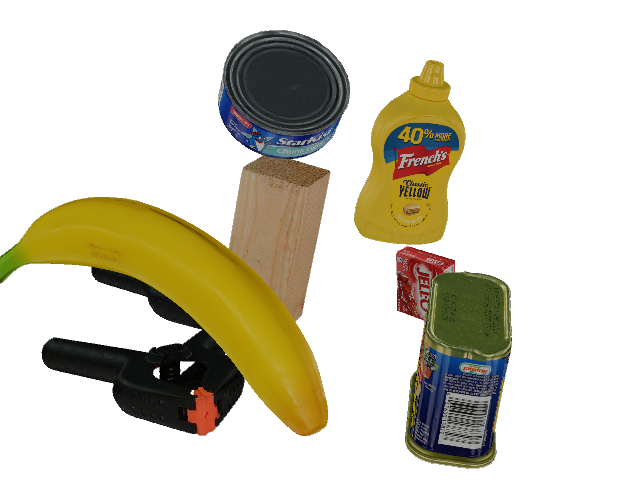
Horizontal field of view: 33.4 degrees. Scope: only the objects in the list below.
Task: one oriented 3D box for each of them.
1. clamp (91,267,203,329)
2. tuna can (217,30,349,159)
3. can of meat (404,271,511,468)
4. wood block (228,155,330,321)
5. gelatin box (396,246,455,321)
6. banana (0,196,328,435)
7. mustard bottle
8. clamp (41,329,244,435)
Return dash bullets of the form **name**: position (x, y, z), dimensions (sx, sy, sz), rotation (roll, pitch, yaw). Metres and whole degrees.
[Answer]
- **clamp**: position (-0.126, 0.042, 1.011), dimensions (0.120, 0.039, 0.172), rotation (-18, 31, -37)
- **tuna can**: position (-0.025, -0.097, 0.717), dimensions (0.086, 0.086, 0.034), rotation (0, -29, -15)
- **can of meat**: position (0.088, 0.078, 0.675), dimensions (0.057, 0.084, 0.102), rotation (8, 28, 4)
- **wood block**: position (-0.060, 0.006, 1.356), dimensions (0.090, 0.206, 0.090), rotation (17, 22, 14)
- **gelatin box**: position (0.134, 0.058, 1.365), dimensions (0.073, 0.089, 0.030), rotation (19, 34, 36)
- **banana**: position (-0.073, 0.025, 0.528), dimensions (0.198, 0.070, 0.037), rotation (24, 11, 20)
- **mustard bottle**: position (0.098, -0.091, 1.097), dimensions (0.096, 0.192, 0.058), rotation (4, 26, -13)
- **clamp**: position (-0.105, 0.096, 0.805), dimensions (0.164, 0.036, 0.210), rotation (-10, 14, -27)
